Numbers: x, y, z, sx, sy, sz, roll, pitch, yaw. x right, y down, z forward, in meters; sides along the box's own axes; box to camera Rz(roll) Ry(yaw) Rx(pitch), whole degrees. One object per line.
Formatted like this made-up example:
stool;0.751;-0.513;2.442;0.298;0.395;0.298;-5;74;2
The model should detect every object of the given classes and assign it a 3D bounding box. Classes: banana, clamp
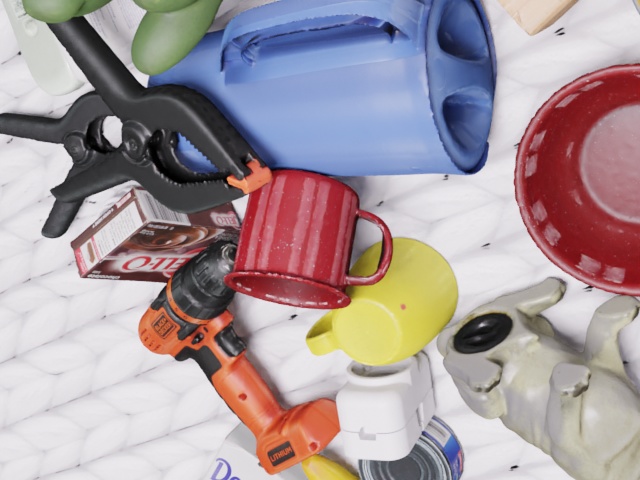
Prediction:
banana;0.061;0.253;0.912;0.198;0.069;0.037;42;77;12
clamp;-0.211;-0.088;0.923;0.172;0.039;0.120;-33;98;25
clamp;-0.126;-0.083;0.757;0.210;0.036;0.164;16;123;32

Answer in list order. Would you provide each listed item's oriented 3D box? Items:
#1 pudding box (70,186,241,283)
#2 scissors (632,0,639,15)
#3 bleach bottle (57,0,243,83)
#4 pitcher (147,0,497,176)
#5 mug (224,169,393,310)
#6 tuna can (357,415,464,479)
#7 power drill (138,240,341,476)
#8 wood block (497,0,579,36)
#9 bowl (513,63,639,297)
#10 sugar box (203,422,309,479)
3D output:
pudding box;-0.133;-0.001;0.877;0.090;0.113;0.039;-37;62;30
scissors;0.283;-0.120;0.699;0.096;0.016;0.202;-38;91;30
bleach bottle;-0.093;-0.207;0.812;0.251;0.068;0.102;-16;100;26
pitcher;-0.007;-0.110;0.764;0.243;0.144;0.149;-3;114;29
mug;-0.005;0.001;0.769;0.117;0.093;0.081;7;74;14
tuna can;0.075;0.187;0.896;0.086;0.033;0.086;8;112;22
power drill;-0.061;0.098;0.886;0.187;0.057;0.185;50;145;1
wood block;0.186;-0.233;0.660;0.091;0.090;0.206;49;120;2
bowl;0.219;-0.045;0.733;0.162;0.055;0.162;8;112;21
sugar box;-0.076;0.260;0.985;0.093;0.048;0.176;33;120;11
